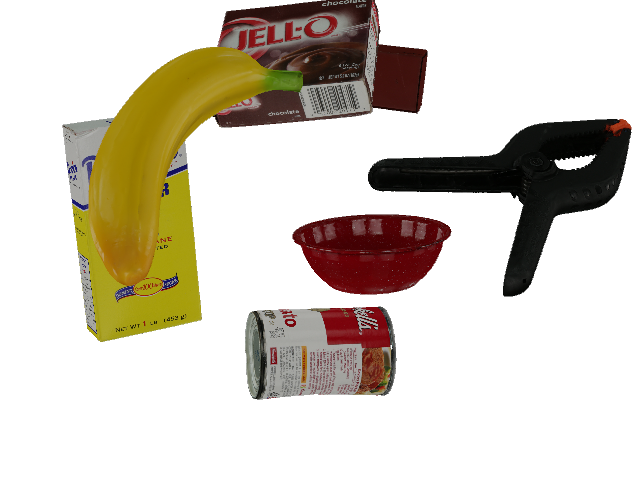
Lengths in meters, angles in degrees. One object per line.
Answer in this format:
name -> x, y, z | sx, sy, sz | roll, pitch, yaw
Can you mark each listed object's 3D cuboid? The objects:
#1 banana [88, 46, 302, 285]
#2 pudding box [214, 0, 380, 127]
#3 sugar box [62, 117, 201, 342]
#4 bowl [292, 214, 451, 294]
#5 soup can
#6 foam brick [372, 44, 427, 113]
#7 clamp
banana -> -0.077, -0.054, 0.562 | 0.070, 0.037, 0.197 | 18, 45, 16
pudding box -> -0.017, -0.126, 0.747 | 0.113, 0.090, 0.039 | -2, -39, 12
sugar box -> -0.153, -0.013, 0.879 | 0.093, 0.176, 0.048 | -12, 20, -25
bowl -> 0.053, 0.016, 1.086 | 0.162, 0.055, 0.162 | -3, 13, 1
soup can -> -0.002, 0.085, 0.804 | 0.102, 0.068, 0.069 | -1, 0, -14
foam brick -> 0.054, -0.147, 0.956 | 0.078, 0.051, 0.053 | 9, 18, 8
clamp -> 0.164, -0.038, 0.808 | 0.209, 0.036, 0.165 | -20, 46, -21
